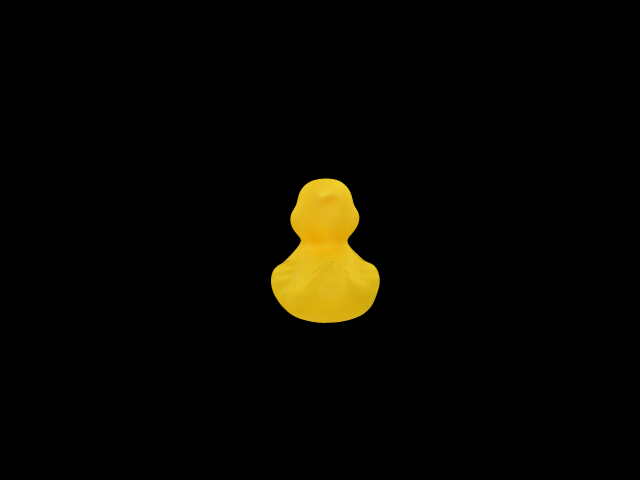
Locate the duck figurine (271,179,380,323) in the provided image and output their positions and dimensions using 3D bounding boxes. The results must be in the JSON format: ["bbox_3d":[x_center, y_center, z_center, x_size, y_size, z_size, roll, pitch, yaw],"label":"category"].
[{"bbox_3d":[0.004,0.001,0.400,0.077,0.086,0.104,-1,19,-3],"label":"duck figurine"}]
